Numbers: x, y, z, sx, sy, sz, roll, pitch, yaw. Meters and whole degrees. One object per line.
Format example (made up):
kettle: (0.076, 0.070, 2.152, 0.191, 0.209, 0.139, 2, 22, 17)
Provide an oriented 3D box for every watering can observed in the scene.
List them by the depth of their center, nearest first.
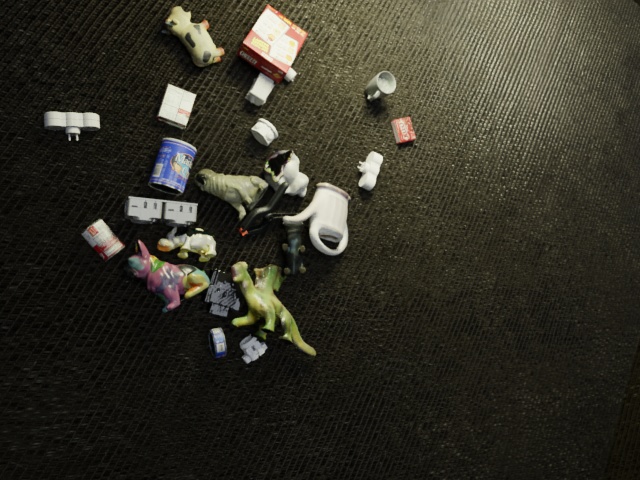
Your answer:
watering can: (0.005, -0.083, 1.648, 0.343, 0.104, 0.228, 34, 59, -51)

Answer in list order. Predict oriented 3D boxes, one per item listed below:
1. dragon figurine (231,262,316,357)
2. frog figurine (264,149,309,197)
dragon figurine: (-0.136, 0.190, 1.579, 0.405, 0.121, 0.248, 36, 50, -41)
frog figurine: (-0.104, -0.211, 1.679, 0.157, 0.122, 0.140, 41, 54, -55)
